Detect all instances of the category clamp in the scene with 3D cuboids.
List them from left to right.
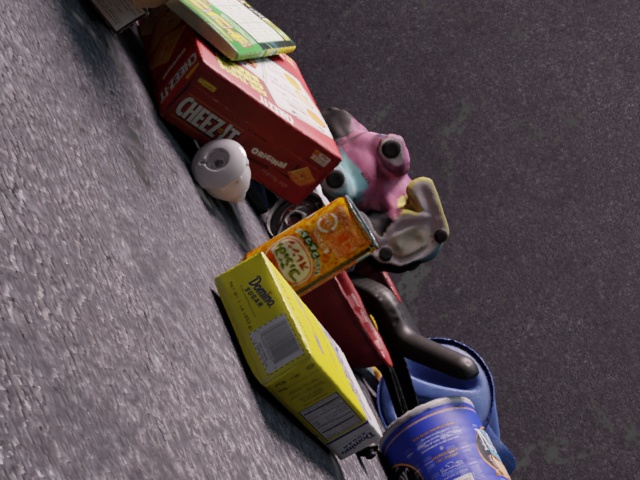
[{"bbox_3d":[0.081,0.108,1.118,0.210,0.036,0.165,57,-36,22],"label":"clamp"}]

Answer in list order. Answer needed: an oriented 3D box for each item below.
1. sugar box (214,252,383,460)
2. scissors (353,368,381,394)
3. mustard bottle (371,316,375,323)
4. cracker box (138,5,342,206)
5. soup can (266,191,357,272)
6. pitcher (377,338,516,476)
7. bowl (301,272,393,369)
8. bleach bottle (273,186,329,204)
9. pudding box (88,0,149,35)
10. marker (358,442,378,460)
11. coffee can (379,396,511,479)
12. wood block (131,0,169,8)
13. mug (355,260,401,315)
[{"bbox_3d":[-0.011,0.089,0.775,0.093,0.048,0.176,63,7,32],"label":"sugar box"},{"bbox_3d":[0.037,0.126,1.217,0.096,0.016,0.201,61,5,27],"label":"scissors"},{"bbox_3d":[0.090,0.145,1.405,0.096,0.058,0.191,62,5,27],"label":"mustard bottle"},{"bbox_3d":[-0.082,-0.144,1.007,0.164,0.072,0.214,32,21,-30],"label":"cracker box"},{"bbox_3d":[-0.008,0.001,1.176,0.102,0.068,0.068,56,7,-46],"label":"soup can"},{"bbox_3d":[0.162,0.222,1.287,0.242,0.145,0.149,57,29,-64],"label":"pitcher"},{"bbox_3d":[0.009,0.066,1.044,0.162,0.055,0.162,60,5,-9],"label":"bowl"},{"bbox_3d":[-0.040,-0.078,1.352,0.250,0.068,0.103,53,8,-41],"label":"bleach bottle"},{"bbox_3d":[-0.190,-0.236,0.869,0.090,0.039,0.113,65,9,32],"label":"pudding box"},{"bbox_3d":[0.021,0.142,0.954,0.121,0.020,0.020,64,6,32],"label":"marker"},{"bbox_3d":[0.131,0.237,1.024,0.140,0.103,0.102,64,6,34],"label":"coffee can"},{"bbox_3d":[-0.071,-0.273,0.849,0.090,0.206,0.091,62,8,-11],"label":"wood block"},{"bbox_3d":[0.034,0.044,1.272,0.117,0.081,0.093,63,6,27],"label":"mug"}]
